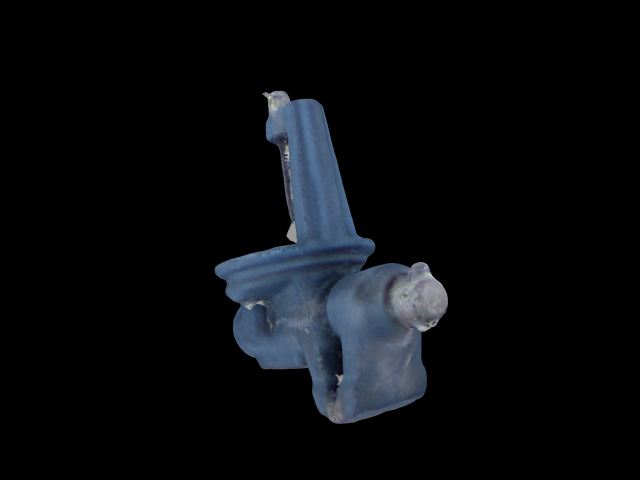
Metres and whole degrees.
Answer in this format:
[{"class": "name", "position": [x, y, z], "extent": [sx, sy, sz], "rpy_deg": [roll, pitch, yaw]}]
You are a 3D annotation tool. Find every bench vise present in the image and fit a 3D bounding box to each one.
[{"class": "bench vise", "position": [0.011, 0.000, 0.409], "extent": [0.206, 0.220, 0.122], "rpy_deg": [5, 8, 36]}]
